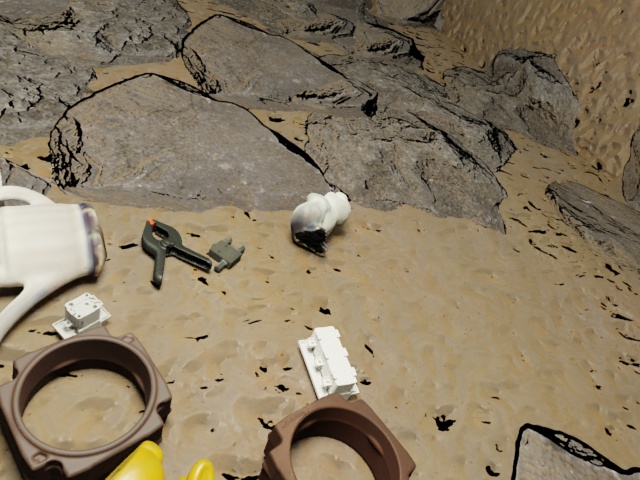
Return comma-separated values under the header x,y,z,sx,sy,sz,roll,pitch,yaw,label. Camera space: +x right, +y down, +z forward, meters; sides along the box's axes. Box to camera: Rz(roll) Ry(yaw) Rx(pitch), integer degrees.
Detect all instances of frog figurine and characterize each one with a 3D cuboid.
x,y,z,sx,sy,sz,roll,pitch,yaw,label
0.004,-0.060,1.190,0.123,0.163,0.134,6,-37,24,frog figurine

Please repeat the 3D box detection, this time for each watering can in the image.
x,y,z,sx,sy,sz,roll,pitch,yaw,label
-0.481,0.041,0.879,0.225,0.354,0.102,-6,-35,-31,watering can
